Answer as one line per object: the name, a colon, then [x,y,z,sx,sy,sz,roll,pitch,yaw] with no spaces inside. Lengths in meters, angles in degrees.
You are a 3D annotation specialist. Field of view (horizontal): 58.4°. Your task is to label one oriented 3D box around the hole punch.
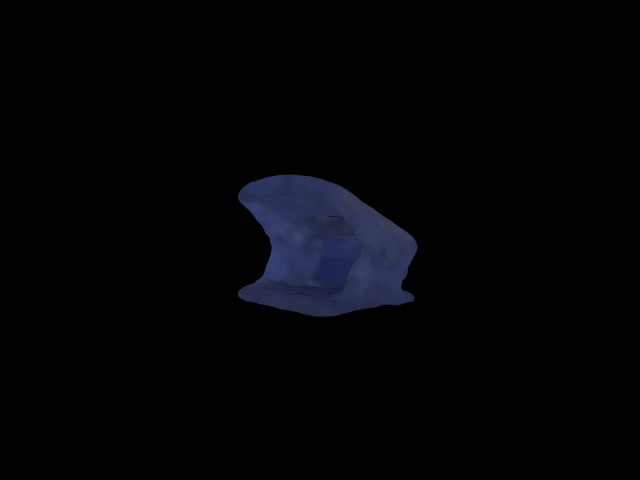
hole punch: [0.004,0.001,0.400,0.101,0.091,0.108,-4,6,-43]
